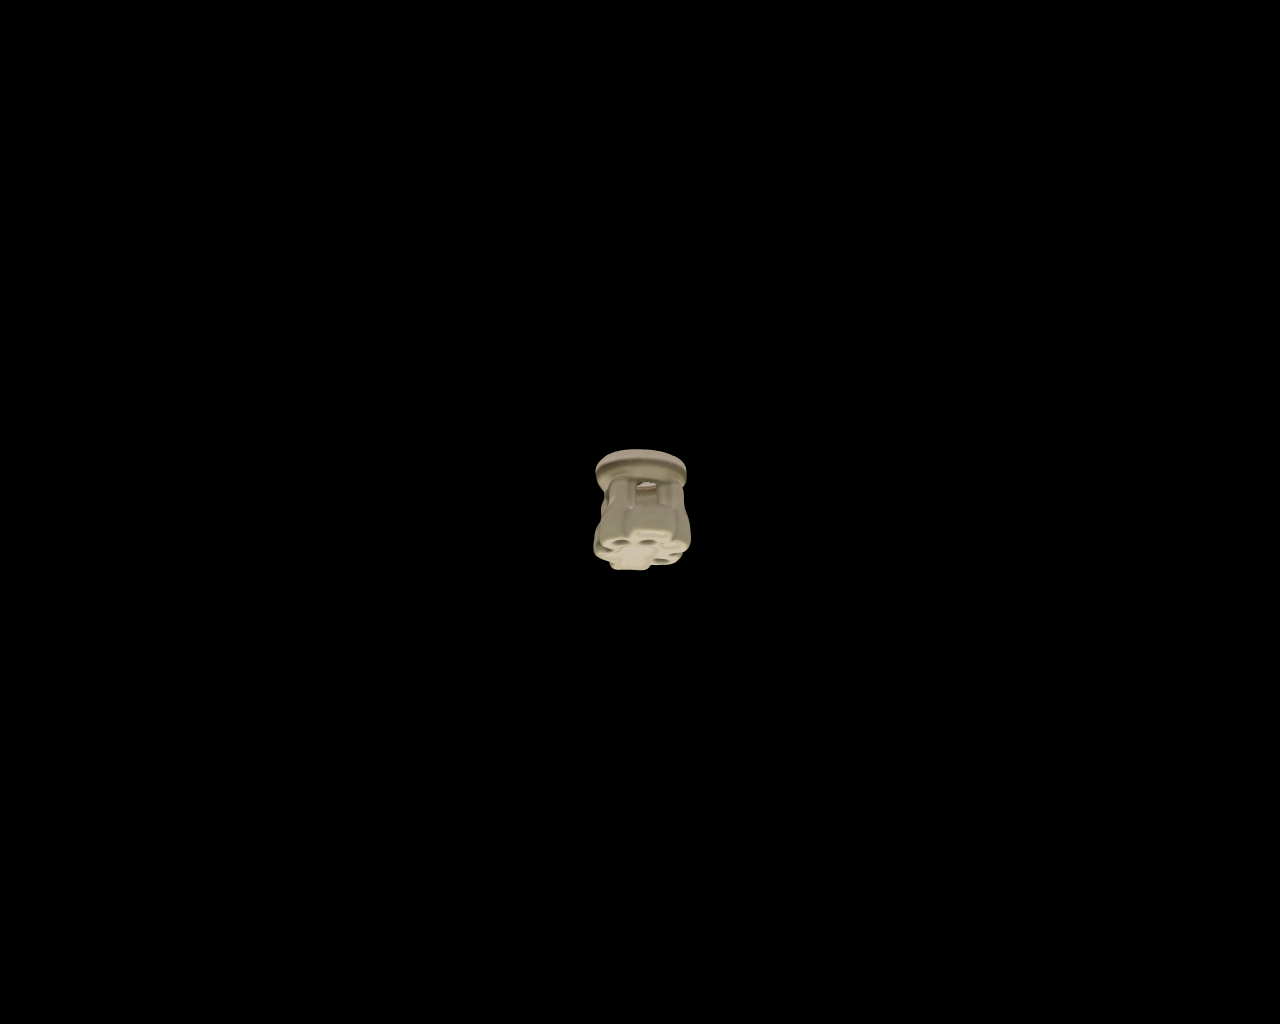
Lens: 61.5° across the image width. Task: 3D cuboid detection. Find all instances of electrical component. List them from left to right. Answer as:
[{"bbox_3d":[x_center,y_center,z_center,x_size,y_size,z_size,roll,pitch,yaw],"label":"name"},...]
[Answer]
[{"bbox_3d":[0.001,-0.003,0.650,0.058,0.057,0.078,4,-20,-11],"label":"electrical component"}]
